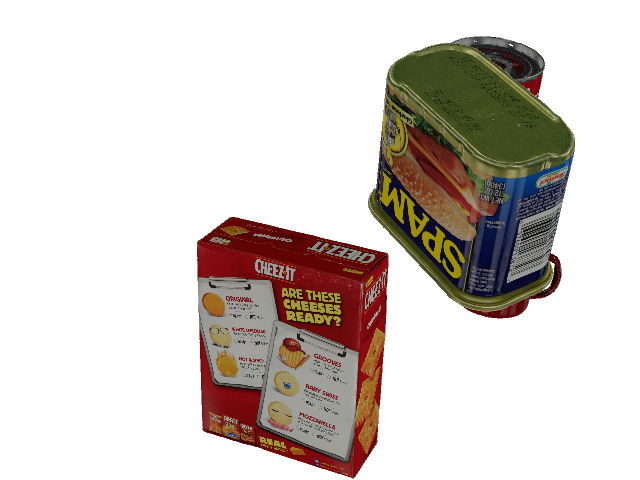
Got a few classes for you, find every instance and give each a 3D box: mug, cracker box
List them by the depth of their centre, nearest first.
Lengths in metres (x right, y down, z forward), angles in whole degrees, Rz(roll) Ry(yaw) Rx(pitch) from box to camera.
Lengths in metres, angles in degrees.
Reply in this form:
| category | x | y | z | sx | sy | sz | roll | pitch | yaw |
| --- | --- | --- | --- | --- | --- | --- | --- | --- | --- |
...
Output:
| category | x | y | z | sx | sy | sz | roll | pitch | yaw |
| --- | --- | --- | --- | --- | --- | --- | --- | --- | --- |
| cracker box | -0.026 | 0.098 | 0.991 | 0.164 | 0.214 | 0.072 | 13 | 30 | 21 |
| mug | 0.206 | 0.034 | 1.178 | 0.117 | 0.081 | 0.093 | 6 | 25 | 4 |

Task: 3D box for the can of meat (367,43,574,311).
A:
| category | x | y | z | sx | sy | sz | roll | pitch | yaw |
| --- | --- | --- | --- | --- | --- | --- | --- | --- | --- |
| can of meat | 0.069 | -0.032 | 0.502 | 0.057 | 0.084 | 0.102 | -20 | 47 | -23 |

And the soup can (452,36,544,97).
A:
| category | x | y | z | sx | sy | sz | roll | pitch | yaw |
| --- | --- | --- | --- | --- | --- | --- | --- | --- | --- |
| soup can | 0.113 | -0.081 | 0.742 | 0.068 | 0.102 | 0.068 | 3 | 34 | -2 |
